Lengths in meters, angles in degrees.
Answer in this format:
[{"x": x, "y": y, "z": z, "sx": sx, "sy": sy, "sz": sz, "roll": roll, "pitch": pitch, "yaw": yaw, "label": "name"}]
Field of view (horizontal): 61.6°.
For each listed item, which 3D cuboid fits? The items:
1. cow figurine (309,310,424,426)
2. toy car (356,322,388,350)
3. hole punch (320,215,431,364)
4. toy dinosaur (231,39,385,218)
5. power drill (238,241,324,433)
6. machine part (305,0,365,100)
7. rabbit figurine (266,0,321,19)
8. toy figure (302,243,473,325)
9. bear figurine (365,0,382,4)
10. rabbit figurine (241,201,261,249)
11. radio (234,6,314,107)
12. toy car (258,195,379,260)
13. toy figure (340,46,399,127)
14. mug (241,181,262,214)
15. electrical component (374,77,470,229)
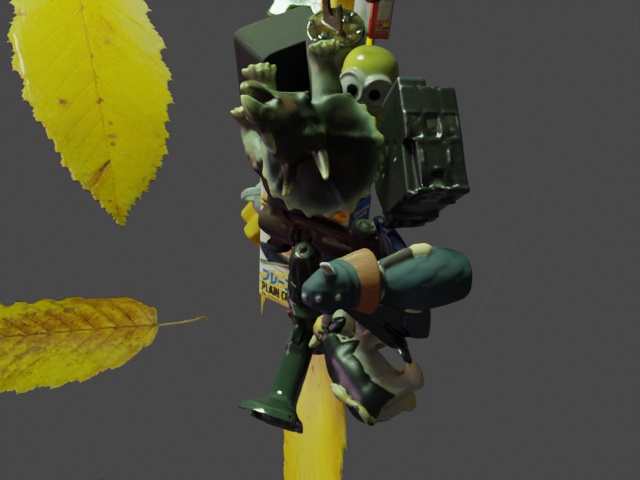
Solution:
[{"x": 0.035, "y": 0.135, "z": 0.627, "sx": 0.167, "sy": 0.098, "sz": 0.068, "roll": 49, "pitch": 140, "yaw": 34, "label": "cow figurine"}, {"x": 0.055, "y": 0.149, "z": 0.760, "sx": 0.074, "sy": 0.056, "sz": 0.201, "roll": -103, "pitch": 16, "yaw": -45, "label": "toy car"}, {"x": 0.075, "y": 0.048, "z": 0.589, "sx": 0.115, "sy": 0.092, "sz": 0.142, "roll": 44, "pitch": -172, "yaw": -27, "label": "hole punch"}, {"x": -0.028, "y": -0.096, "z": 0.650, "sx": 0.404, "sy": 0.131, "sz": 0.192, "roll": 123, "pitch": 135, "yaw": -77, "label": "toy dinosaur"}, {"x": -0.036, "y": 0.137, "z": 0.712, "sx": 0.231, "sy": 0.086, "sz": 0.207, "roll": 76, "pitch": -155, "yaw": -59, "label": "power drill"}, {"x": 0.023, "y": -0.226, "z": 0.741, "sx": 0.243, "sy": 0.079, "sz": 0.079, "roll": 85, "pitch": 178, "yaw": -62, "label": "machine part"}, {"x": -0.027, "y": -0.401, "z": 0.970, "sx": 0.170, "sy": 0.121, "sz": 0.159, "roll": 72, "pitch": -165, "yaw": -73, "label": "rabbit figurine"}, {"x": 0.057, "y": 0.038, "z": 0.475, "sx": 0.058, "sy": 0.154, "sz": 0.064, "roll": 157, "pitch": 110, "yaw": -76, "label": "toy figure"}, {"x": 0.042, "y": -0.361, "z": 0.574, "sx": 0.120, "sy": 0.132, "sz": 0.196, "roll": -42, "pitch": 39, "yaw": 44, "label": "bear figurine"}, {"x": -0.052, "y": -0.042, "z": 1.094, "sx": 0.162, "sy": 0.173, "sz": 0.122, "roll": 45, "pitch": -172, "yaw": -22, "label": "rabbit figurine"}, {"x": -0.050, "y": -0.230, "z": 0.821, "sx": 0.073, "sy": 0.131, "sz": 0.229, "roll": 50, "pitch": 159, "yaw": 21, "label": "radio"}, {"x": -0.002, "y": -0.002, "z": 0.743, "sx": 0.053, "sy": 0.202, "sz": 0.089, "roll": -31, "pitch": -44, "yaw": -51, "label": "toy car"}, {"x": 0.049, "y": -0.158, "z": 0.686, "sx": 0.180, "sy": 0.082, "sz": 0.089, "roll": 98, "pitch": 165, "yaw": -51, "label": "toy figure"}, {"x": -0.083, "y": -0.085, "z": 0.974, "sx": 0.107, "sy": 0.109, "sz": 0.080, "roll": 159, "pitch": 116, "yaw": -64, "label": "mug"}, {"x": 0.092, "y": -0.088, "z": 0.533, "sx": 0.115, "sy": 0.058, "sz": 0.134, "roll": 125, "pitch": 142, "yaw": -69, "label": "electrical component"}]
